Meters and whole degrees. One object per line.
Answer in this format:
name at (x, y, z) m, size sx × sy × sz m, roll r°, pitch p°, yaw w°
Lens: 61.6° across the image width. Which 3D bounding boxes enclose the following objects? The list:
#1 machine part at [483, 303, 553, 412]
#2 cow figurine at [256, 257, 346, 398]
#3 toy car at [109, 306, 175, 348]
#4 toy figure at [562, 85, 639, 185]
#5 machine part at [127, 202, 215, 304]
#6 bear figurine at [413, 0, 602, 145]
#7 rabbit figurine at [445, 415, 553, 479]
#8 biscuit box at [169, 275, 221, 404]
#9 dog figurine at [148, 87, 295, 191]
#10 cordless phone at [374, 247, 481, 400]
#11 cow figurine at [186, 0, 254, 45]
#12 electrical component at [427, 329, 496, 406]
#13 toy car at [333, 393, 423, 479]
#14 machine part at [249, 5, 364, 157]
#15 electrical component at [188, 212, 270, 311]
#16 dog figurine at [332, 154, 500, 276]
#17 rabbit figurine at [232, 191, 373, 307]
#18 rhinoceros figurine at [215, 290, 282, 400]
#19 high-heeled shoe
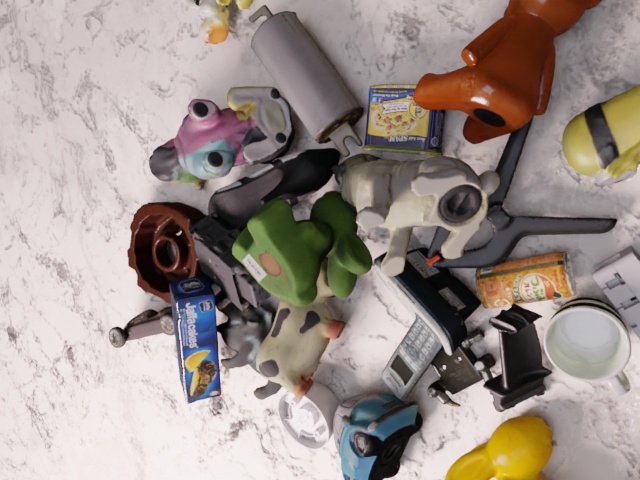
machine part at (0.238, 0.145, 0.649) m, size 0.084 × 0.039 × 0.138 m, roll -15°, pitch 115°, yaw -7°
cow figurine at (-0.030, 0.114, 0.779) m, size 0.127 × 0.085 × 0.195 m, roll 27°, pitch 87°, yaw 7°
toy car at (-0.284, 0.144, 0.938) m, size 0.202 × 0.089 × 0.053 m, roll -15°, pitch 93°, yaw 31°
toy figure at (0.341, -0.128, 0.549) m, size 0.180 × 0.082 × 0.089 m, roll -40°, pitch 63°, yaw 35°
machine part at (-0.251, 0.019, 0.914) m, size 0.180 × 0.056 × 0.179 m, roll 5°, pitch 101°, yaw 28°
bear figurine at (0.211, -0.218, 0.594) m, size 0.195 × 0.120 × 0.132 m, roll -67°, pitch 22°, yaw -5°
rabbit figurine at (0.251, 0.308, 0.681) m, size 0.163 × 0.122 × 0.173 m, roll -3°, pitch 84°, yaw 38°
biscuit box at (-0.194, 0.157, 0.844) m, size 0.063 × 0.059 × 0.202 m, roll -131°, pitch 37°, yaw -55°
dog figurine at (-0.154, -0.141, 0.810) m, size 0.219 × 0.191 × 0.108 m, roll -13°, pitch 98°, yaw 64°
cordless phone at (0.112, 0.114, 0.717) m, size 0.147 × 0.089 × 0.184 m, roll 49°, pitch 133°, yaw 30°
cow figurine at (-0.144, -0.373, 0.772) m, size 0.098 × 0.068 × 0.167 m, roll 43°, pitch 113°, yaw 21°
electrical component at (0.185, 0.173, 0.711) m, size 0.102 × 0.045 × 0.078 m, roll -32°, pitch 85°, yaw 30°
toy car at (0.069, 0.276, 0.772) m, size 0.103 × 0.109 × 0.161 m, roll 42°, pitch 131°, yaw 41°
machine part at (-0.018, -0.219, 0.728) m, size 0.079 × 0.079 × 0.243 m, roll -38°, pitch 80°, yaw 29°
electrical component at (-0.127, 0.038, 0.798) m, size 0.134 × 0.058 × 0.114 m, roll 36°, pitch 152°, yaw 30°
dog figurine at (0.108, -0.070, 0.654) m, size 0.172 × 0.191 × 0.121 m, roll -15°, pitch 125°, yaw 4°
rabbit figurine at (-0.001, -0.002, 0.711) m, size 0.159 × 0.170 × 0.121 m, roll 45°, pitch 144°, yaw 10°
rhinoceros figurine at (-0.104, 0.158, 0.851) m, size 0.190 × 0.073 × 0.112 m, roll 47°, pitch 119°, yaw 13°
high-heeled shoe at (-0.076, -0.073, 0.810) m, size 0.249 × 0.145 × 0.086 m, roll -13°, pitch 112°, yaw 57°
